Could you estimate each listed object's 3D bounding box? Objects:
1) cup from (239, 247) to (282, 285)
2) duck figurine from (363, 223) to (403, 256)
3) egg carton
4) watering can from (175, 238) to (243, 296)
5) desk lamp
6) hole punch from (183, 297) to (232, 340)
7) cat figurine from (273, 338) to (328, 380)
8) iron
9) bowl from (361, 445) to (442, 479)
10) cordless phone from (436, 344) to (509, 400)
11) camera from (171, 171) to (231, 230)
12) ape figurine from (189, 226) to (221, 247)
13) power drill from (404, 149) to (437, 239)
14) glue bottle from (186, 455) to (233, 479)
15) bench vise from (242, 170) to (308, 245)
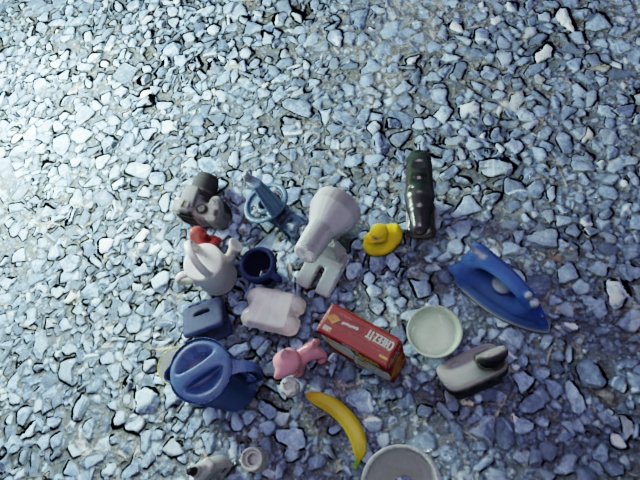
[{"bbox_3d":[-0.131,0.080,1.403,0.117,0.095,0.092,31,76,21],"label":"cup"},{"bbox_3d":[0.151,-0.013,1.395,0.104,0.086,0.077,-27,65,-1],"label":"duck figurine"},{"bbox_3d":[-0.111,0.171,1.375,0.150,0.069,0.107,10,69,14],"label":"egg carton"},{"bbox_3d":[-0.271,0.054,1.386,0.100,0.194,0.173,38,79,22],"label":"watering can"},{"bbox_3d":[0.012,0.005,1.343,0.117,0.214,0.203,22,73,19],"label":"desk lamp"},{"bbox_3d":[-0.280,0.191,1.386,0.108,0.091,0.101,-21,65,2],"label":"hole punch"},{"bbox_3d":[-0.053,0.266,1.298,0.128,0.118,0.067,-33,65,-4],"label":"cat figurine"},{"bbox_3d":[0.411,0.100,1.268,0.119,0.142,0.257,-45,67,-9],"label":"iron"},{"bbox_3d":[0.168,0.510,1.177,0.167,0.075,0.167,-4,67,9],"label":"bowl"},{"bbox_3d":[0.321,0.261,1.193,0.147,0.185,0.094,-27,65,-1],"label":"cordless phone"},{"bbox_3d":[-0.306,-0.111,1.514,0.143,0.101,0.137,12,70,15],"label":"camera"},{"bbox_3d":[-0.306,-0.006,1.474,0.076,0.092,0.077,-39,66,-7],"label":"ape figurine"},{"bbox_3d":[0.235,-0.083,1.341,0.075,0.209,0.229,-2,67,10],"label":"power drill"},{"bbox_3d":[-0.243,0.489,1.208,0.037,0.173,0.078,40,79,23],"label":"glue bottle"},{"bbox_3d":[-0.104,-0.089,1.401,0.207,0.220,0.121,17,72,17],"label":"bench vise"}]
